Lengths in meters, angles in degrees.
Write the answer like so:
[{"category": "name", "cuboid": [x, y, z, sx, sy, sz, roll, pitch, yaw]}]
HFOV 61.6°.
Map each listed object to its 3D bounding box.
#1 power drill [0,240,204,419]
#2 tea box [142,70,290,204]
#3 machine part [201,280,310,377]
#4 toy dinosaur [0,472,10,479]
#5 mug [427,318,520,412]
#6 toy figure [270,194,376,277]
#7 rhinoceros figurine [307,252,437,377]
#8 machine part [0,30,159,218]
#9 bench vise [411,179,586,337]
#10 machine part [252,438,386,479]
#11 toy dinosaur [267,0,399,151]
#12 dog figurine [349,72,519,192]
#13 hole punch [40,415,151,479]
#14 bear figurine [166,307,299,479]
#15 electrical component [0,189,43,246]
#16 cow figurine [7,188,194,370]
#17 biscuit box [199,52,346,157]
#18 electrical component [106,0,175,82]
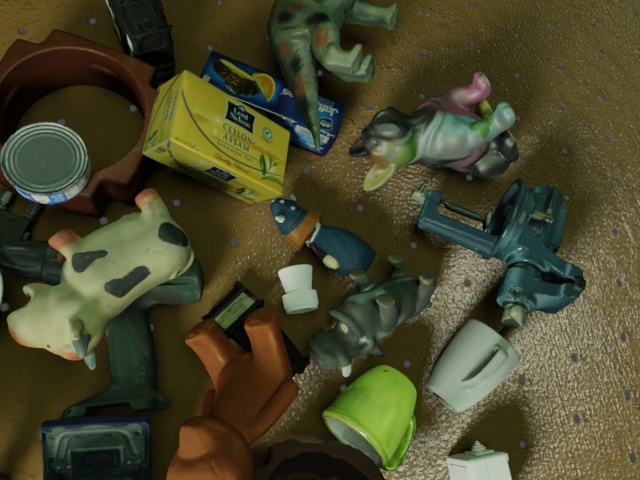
[{"category": "power drill", "cuboid": [-0.251, 0.098, 0.615, 0.232, 0.086, 0.207, 0, 65, -16]}, {"category": "tea box", "cuboid": [-0.123, -0.121, 0.672, 0.169, 0.068, 0.098, 22, 66, -41]}, {"category": "machine part", "cuboid": [-0.074, 0.119, 0.664, 0.139, 0.039, 0.084, 40, 60, 4]}, {"category": "toy dinosaur", "cuboid": [-0.364, 0.219, 0.473, 0.105, 0.198, 0.471, -34, 72, -11]}, {"category": "mug", "cuboid": [0.192, 0.166, 0.677, 0.081, 0.109, 0.107, 44, 83, -3]}, {"category": "toy figure", "cuboid": [-0.001, -0.002, 0.708, 0.154, 0.064, 0.057, 31, 106, 3]}, {"category": "rhinoceros figurine", "cuboid": [0.064, 0.093, 0.672, 0.190, 0.112, 0.073, -28, 48, -34]}, {"category": "machine part", "cuboid": [-0.303, -0.143, 0.671, 0.201, 0.087, 0.201, 20, 70, -8]}, {"category": "bench vise", "cuboid": [0.229, 0.000, 0.726, 0.241, 0.128, 0.223, 24, 73, 6]}, {"category": "machine part", "cuboid": [-0.002, 0.291, 0.552, 0.179, 0.056, 0.179, 17, 32, -11]}, {"category": "toy dinosaur", "cuboid": [-0.001, -0.310, 0.749, 0.192, 0.131, 0.405, 18, 61, 17]}, {"category": "dog figurine", "cuboid": [0.157, -0.133, 0.766, 0.219, 0.191, 0.108, -24, 58, 11]}, {"category": "hole punch", "cuboid": [-0.229, 0.238, 0.551, 0.142, 0.115, 0.092, 0, 56, -17]}, {"category": "bear figurine", "cuboid": [-0.102, 0.175, 0.545, 0.131, 0.120, 0.196, 68, 27, -17]}, {"category": "electrical component", "cuboid": [-0.380, -0.013, 0.644, 0.063, 0.021, 0.094, 22, 68, -5]}, {"category": "cow figurine", "cuboid": [-0.222, 0.045, 0.558, 0.195, 0.085, 0.127, -33, 75, -27]}, {"category": "biscuit box", "cuboid": [-0.069, -0.188, 0.752, 0.203, 0.059, 0.063, 20, 68, -6]}, {"category": "electrical component", "cuboid": [-0.243, -0.292, 0.717, 0.058, 0.115, 0.134, -22, 80, -20]}]
